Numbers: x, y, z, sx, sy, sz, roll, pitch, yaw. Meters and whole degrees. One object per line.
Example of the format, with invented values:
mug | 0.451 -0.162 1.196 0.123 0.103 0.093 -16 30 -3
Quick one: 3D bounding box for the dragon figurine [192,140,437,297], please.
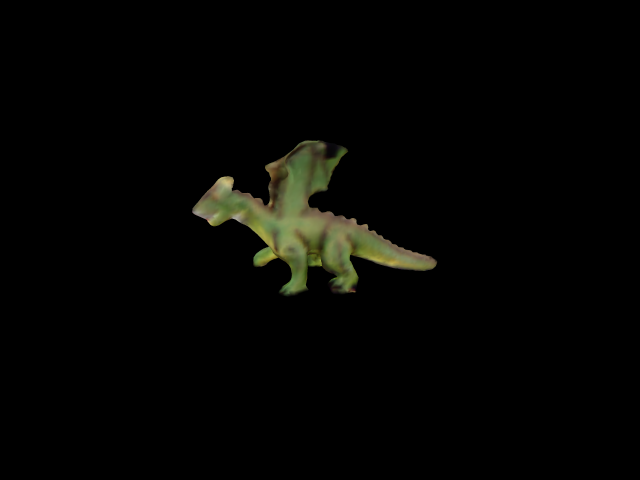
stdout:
dragon figurine | 0.003 -0.043 0.850 0.411 0.238 0.124 -4 25 -9
